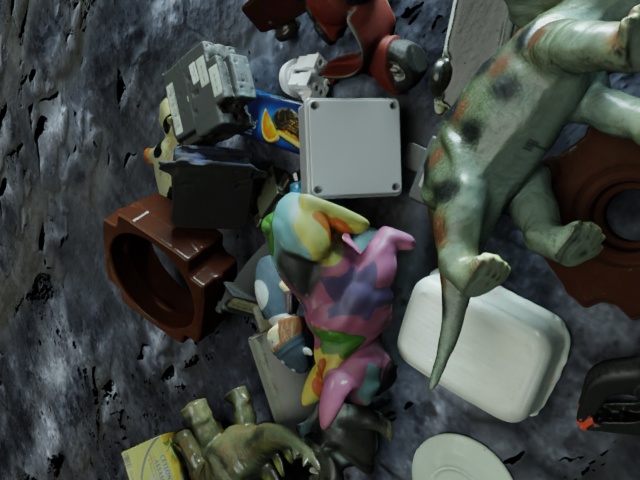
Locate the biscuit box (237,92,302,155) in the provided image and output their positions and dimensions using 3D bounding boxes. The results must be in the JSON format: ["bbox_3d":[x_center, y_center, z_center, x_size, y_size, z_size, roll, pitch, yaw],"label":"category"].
[{"bbox_3d":[-0.056,-0.159,0.715,0.203,0.059,0.062,24,112,37],"label":"biscuit box"}]

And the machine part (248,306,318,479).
[{"bbox_3d":[-0.036,0.200,0.730,0.079,0.079,0.243,-30,75,39],"label":"machine part"}]

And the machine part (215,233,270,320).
[{"bbox_3d":[-0.086,0.056,0.765,0.138,0.084,0.039,-57,33,20],"label":"machine part"}]

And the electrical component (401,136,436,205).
[{"bbox_3d":[0.130,-0.073,0.575,0.119,0.048,0.074,36,116,30],"label":"electrical component"}]

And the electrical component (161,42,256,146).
[{"bbox_3d":[-0.143,-0.189,0.709,0.134,0.058,0.114,-14,88,42],"label":"electrical component"}]

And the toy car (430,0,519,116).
[{"bbox_3d":[0.163,-0.214,0.526,0.074,0.056,0.201,18,108,31],"label":"toy car"}]

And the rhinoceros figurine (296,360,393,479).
[{"bbox_3d":[0.027,0.217,0.645,0.073,0.112,0.190,-177,88,-82],"label":"rhinoceros figurine"}]

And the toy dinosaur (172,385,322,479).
[{"bbox_3d":[-0.111,0.309,0.746,0.199,0.105,0.471,60,147,21],"label":"toy dinosaur"}]

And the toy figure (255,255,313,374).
[{"bbox_3d":[-0.048,0.095,0.686,0.058,0.064,0.154,-13,65,1],"label":"toy figure"}]

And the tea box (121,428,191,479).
[{"bbox_3d":[-0.255,0.372,0.883,0.169,0.068,0.098,100,146,-75],"label":"tea box"}]

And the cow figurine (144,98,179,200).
[{"bbox_3d":[-0.215,-0.130,0.840,0.127,0.085,0.194,-6,91,44],"label":"cow figurine"}]

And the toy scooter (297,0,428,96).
[{"bbox_3d":[0.030,-0.237,0.605,0.135,0.075,0.183,-4,126,55],"label":"toy scooter"}]

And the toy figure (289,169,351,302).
[{"bbox_3d":[-0.003,-0.002,0.668,0.082,0.089,0.180,172,84,-79],"label":"toy figure"}]

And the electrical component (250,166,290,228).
[{"bbox_3d":[-0.057,-0.054,0.743,0.102,0.045,0.078,-56,33,27],"label":"electrical component"}]

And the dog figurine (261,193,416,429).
[{"bbox_3d":[0.007,0.077,0.569,0.108,0.191,0.219,5,75,70],"label":"dog figurine"}]

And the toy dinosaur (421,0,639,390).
[{"bbox_3d":[0.157,-0.083,0.442,0.404,0.131,0.192,-56,29,21],"label":"toy dinosaur"}]

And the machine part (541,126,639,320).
[{"bbox_3d":[0.267,-0.021,0.458,0.180,0.056,0.179,6,99,39],"label":"machine part"}]

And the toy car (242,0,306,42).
[{"bbox_3d":[-0.014,-0.312,0.648,0.202,0.089,0.053,-11,50,43],"label":"toy car"}]

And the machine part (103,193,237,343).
[{"bbox_3d":[-0.229,0.044,0.825,0.201,0.087,0.201,31,135,16],"label":"machine part"}]

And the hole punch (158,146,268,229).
[{"bbox_3d":[-0.151,-0.086,0.748,0.092,0.142,0.115,-102,23,-45],"label":"hole punch"}]
